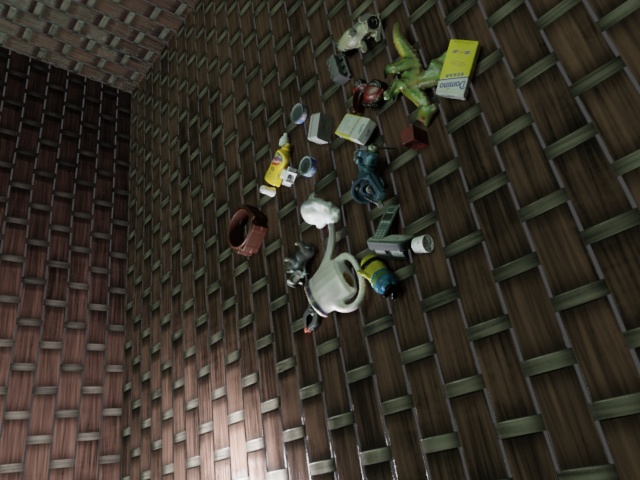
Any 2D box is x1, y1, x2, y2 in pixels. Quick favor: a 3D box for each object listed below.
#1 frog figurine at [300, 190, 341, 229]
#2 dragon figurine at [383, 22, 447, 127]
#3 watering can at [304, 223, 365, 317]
[{"bbox_3d":[0.006,-0.097,1.933,0.162,0.124,0.134,43,145,38],"label":"frog figurine"},{"bbox_3d":[0.340,-0.577,1.733,0.242,0.121,0.414,-1,78,32],"label":"dragon figurine"},{"bbox_3d":[0.039,0.119,1.817,0.222,0.103,0.355,-40,50,19],"label":"watering can"}]
